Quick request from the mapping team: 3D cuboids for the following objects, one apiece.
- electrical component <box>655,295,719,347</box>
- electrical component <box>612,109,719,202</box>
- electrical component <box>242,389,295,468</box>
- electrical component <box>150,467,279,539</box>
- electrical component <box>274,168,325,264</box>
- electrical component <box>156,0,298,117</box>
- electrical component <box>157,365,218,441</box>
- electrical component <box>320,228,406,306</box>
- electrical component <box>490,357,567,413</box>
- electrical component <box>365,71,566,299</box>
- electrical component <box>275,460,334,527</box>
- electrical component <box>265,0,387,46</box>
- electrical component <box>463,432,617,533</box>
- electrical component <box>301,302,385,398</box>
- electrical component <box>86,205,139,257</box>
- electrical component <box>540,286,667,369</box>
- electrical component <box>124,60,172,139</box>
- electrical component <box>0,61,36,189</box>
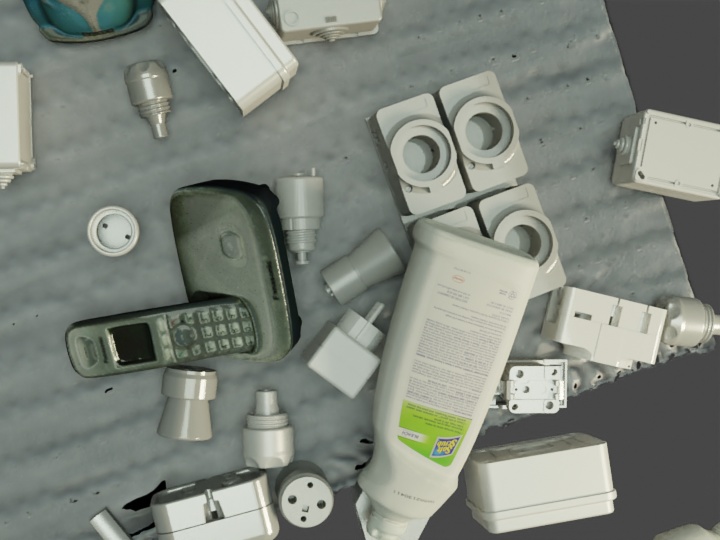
[{"bbox_3d":[0.288,0.045,0.932,0.062,0.043,0.043,6,91,-9],"label":"electrical component"},{"bbox_3d":[0.257,-0.097,0.914,0.096,0.061,0.061,11,90,-8],"label":"electrical component"},{"bbox_3d":[-0.076,0.130,0.884,0.043,0.043,0.062,-2,90,-8],"label":"electrical component"},{"bbox_3d":[-0.116,0.203,0.875,0.095,0.054,0.059,-14,93,-7],"label":"electrical component"},{"bbox_3d":[-0.049,-0.044,0.884,0.040,0.040,0.078,-3,92,-8],"label":"electrical component"},{"bbox_3d":[-0.104,-0.185,0.855,0.057,0.078,0.113,-38,96,-2],"label":"electrical component"},{"bbox_3d":[-0.140,0.107,0.874,0.045,0.045,0.055,6,90,-8],"label":"electrical component"},{"bbox_3d":[0.000,0.000,0.893,0.065,0.044,0.044,-32,95,-1],"label":"electrical component"},{"bbox_3d":[0.138,0.097,0.902,0.081,0.064,0.042,0,92,-8],"label":"electrical component"},{"bbox_3d":[0.089,-0.058,0.893,0.105,0.060,0.186,-21,94,-7],"label":"electrical component"},{"bbox_3d":[-0.046,0.184,0.883,0.045,0.055,0.045,0,92,-8],"label":"electrical component"},{"bbox_3d":[-0.031,-0.235,0.878,0.100,0.048,0.099,-9,93,-7],"label":"electrical component"},{"bbox_3d":[0.148,0.176,0.898,0.113,0.078,0.057,-8,90,-8],"label":"electrical component"},{"bbox_3d":[-0.005,0.058,0.880,0.047,0.066,0.076,37,86,-7],"label":"electrical component"},{"bbox_3d":[-0.196,-0.031,0.862,0.040,0.046,0.040,0,91,-8],"label":"electrical component"},{"bbox_3d":[0.206,0.050,0.917,0.089,0.050,0.055,13,90,-8],"label":"electrical component"},{"bbox_3d":[-0.168,-0.137,0.869,0.035,0.035,0.061,-13,96,-7],"label":"electrical component"},{"bbox_3d":[-0.290,-0.111,0.839,0.061,0.062,0.096,-1,92,-8],"label":"electrical component"}]
